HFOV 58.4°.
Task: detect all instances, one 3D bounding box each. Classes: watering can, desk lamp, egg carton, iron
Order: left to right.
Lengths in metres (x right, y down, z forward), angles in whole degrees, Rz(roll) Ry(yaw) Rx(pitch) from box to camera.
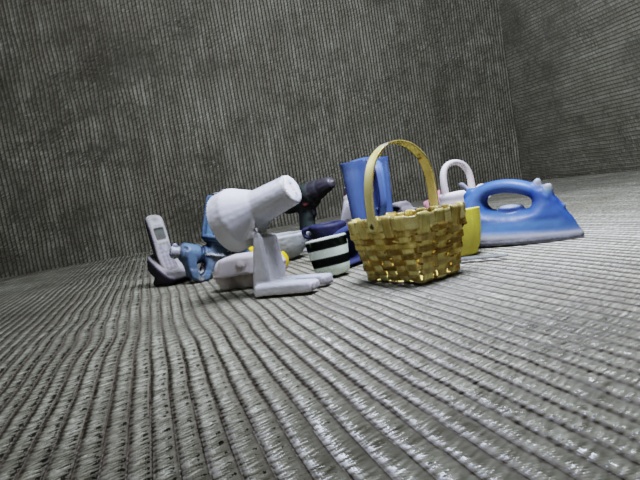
[{"bbox_3d":[-0.150,0.063,1.224,0.150,0.069,0.107,-8,5,14],"label":"egg carton"},{"bbox_3d":[-0.097,-0.006,1.072,0.202,0.213,0.118,-7,6,26],"label":"desk lamp"},{"bbox_3d":[0.338,-0.095,1.353,0.172,0.194,0.101,-4,7,46],"label":"watering can"},{"bbox_3d":[0.405,-0.065,1.191,0.257,0.141,0.119,-6,7,38],"label":"iron"}]

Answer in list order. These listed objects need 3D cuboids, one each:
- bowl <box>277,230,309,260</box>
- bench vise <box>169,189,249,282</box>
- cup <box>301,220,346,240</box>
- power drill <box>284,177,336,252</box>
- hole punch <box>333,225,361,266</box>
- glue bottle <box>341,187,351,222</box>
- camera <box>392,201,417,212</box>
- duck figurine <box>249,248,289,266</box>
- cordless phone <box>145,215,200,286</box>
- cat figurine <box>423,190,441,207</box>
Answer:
[{"bbox_3d":[-0.107,0.021,1.581,0.167,0.075,0.167,-10,5,1],"label":"bowl"},{"bbox_3d":[-0.273,-0.013,1.446,0.121,0.220,0.208,-5,7,44],"label":"bench vise"},{"bbox_3d":[0.013,0.005,1.416,0.117,0.095,0.092,-8,5,20],"label":"cup"},{"bbox_3d":[-0.024,-0.072,1.706,0.228,0.208,0.076,-4,7,45],"label":"power drill"},{"bbox_3d":[0.042,0.014,1.279,0.100,0.091,0.109,-6,6,37],"label":"hole punch"},{"bbox_3d":[0.093,-0.079,1.757,0.078,0.173,0.037,-9,5,5],"label":"glue bottle"},{"bbox_3d":[0.218,-0.061,1.737,0.137,0.101,0.142,-15,7,-44],"label":"camera"},{"bbox_3d":[-0.131,0.034,1.416,0.104,0.086,0.078,-8,6,22],"label":"duck figurine"},{"bbox_3d":[-0.388,0.019,1.506,0.093,0.185,0.148,-7,6,31],"label":"cordless phone"},{"bbox_3d":[0.351,-0.088,1.681,0.067,0.118,0.127,-11,5,-10],"label":"cat figurine"}]
